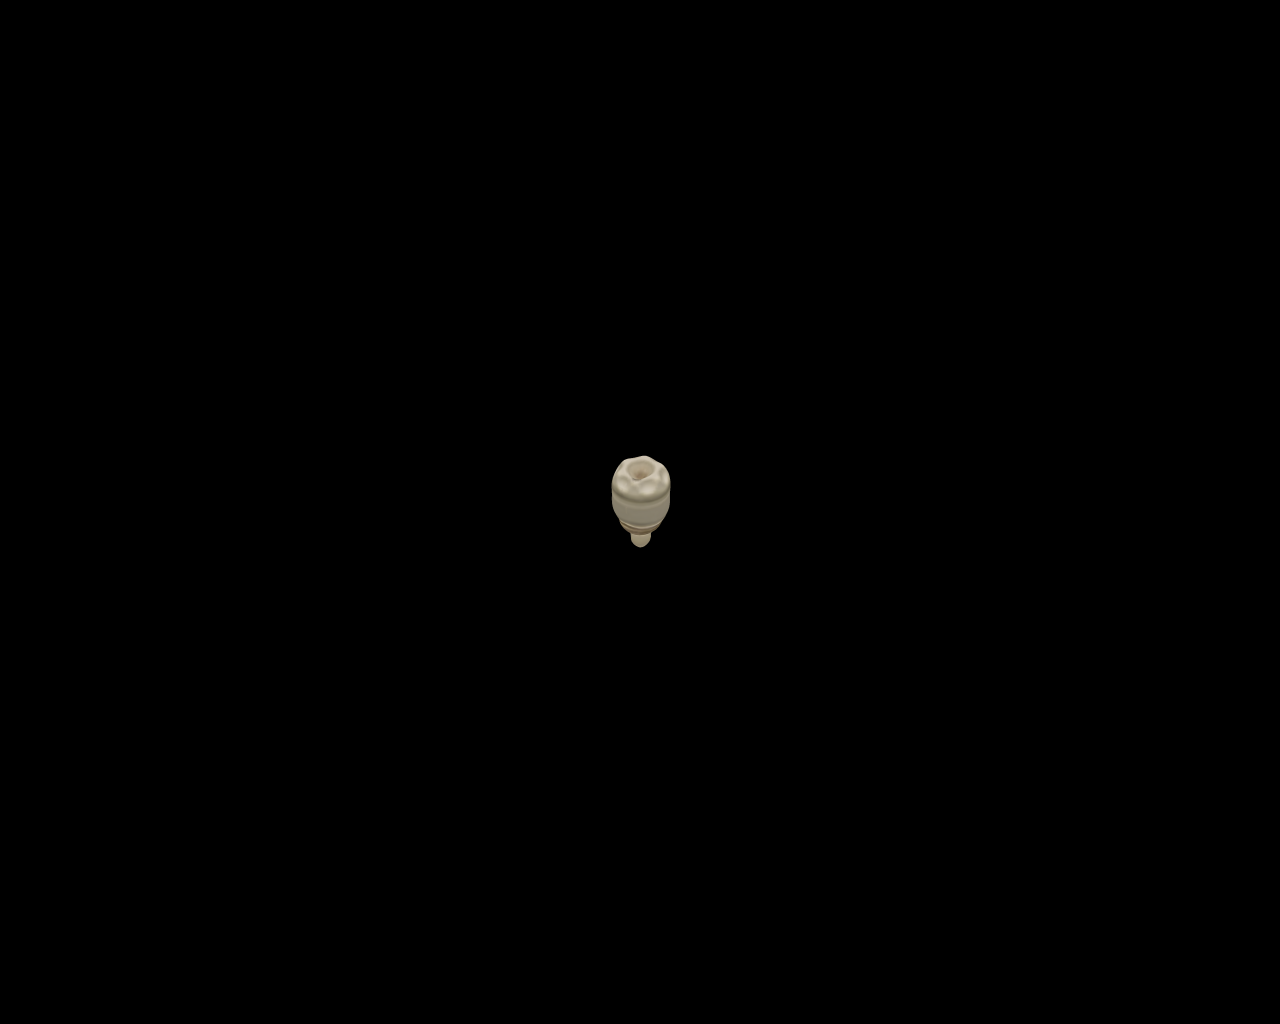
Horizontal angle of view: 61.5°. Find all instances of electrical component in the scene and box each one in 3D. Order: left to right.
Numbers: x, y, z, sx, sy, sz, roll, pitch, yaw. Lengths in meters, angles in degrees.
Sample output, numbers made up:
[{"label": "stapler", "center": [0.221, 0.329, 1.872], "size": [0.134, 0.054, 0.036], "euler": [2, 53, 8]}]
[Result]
[{"label": "electrical component", "center": [0.001, -0.003, 0.650], "size": [0.035, 0.061, 0.035], "euler": [0, 40, 0]}]
